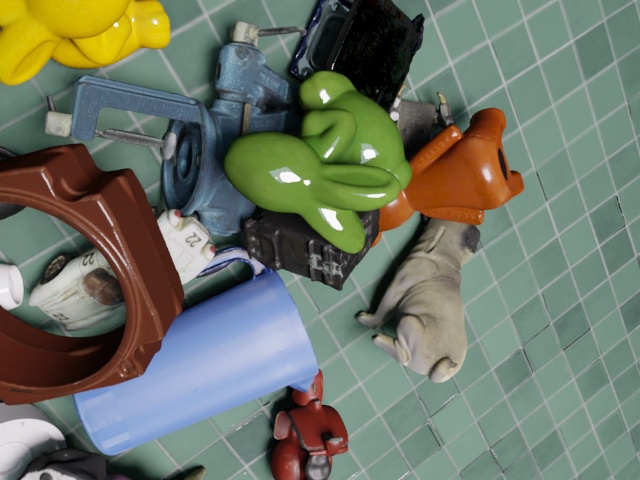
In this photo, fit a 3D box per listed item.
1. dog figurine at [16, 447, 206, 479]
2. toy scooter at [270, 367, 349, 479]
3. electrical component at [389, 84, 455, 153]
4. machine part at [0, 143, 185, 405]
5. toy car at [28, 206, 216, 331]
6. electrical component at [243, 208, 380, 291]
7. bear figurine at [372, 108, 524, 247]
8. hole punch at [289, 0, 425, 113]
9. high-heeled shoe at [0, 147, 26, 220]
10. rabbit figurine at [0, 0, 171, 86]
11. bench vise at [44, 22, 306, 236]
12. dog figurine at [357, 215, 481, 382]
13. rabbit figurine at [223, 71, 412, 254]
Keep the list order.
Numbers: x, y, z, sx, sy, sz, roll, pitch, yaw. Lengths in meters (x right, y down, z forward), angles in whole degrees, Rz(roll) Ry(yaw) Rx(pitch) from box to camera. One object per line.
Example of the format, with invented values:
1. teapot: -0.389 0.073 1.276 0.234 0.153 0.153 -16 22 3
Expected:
1. dog figurine: -0.207 0.295 0.588 0.192 0.219 0.108 31 86 15
2. toy scooter: -0.011 0.251 0.658 0.075 0.135 0.183 1 103 -23
3. electrical component: 0.113 -0.146 0.661 0.102 0.045 0.078 8 98 -23
4. machine part: -0.236 0.033 0.456 0.202 0.087 0.200 -14 113 5
5. toy car: -0.199 0.031 0.539 0.202 0.056 0.073 -25 130 17
6. electrical component: 0.000 -0.020 0.579 0.134 0.115 0.058 -54 153 -44
7. bear figurine: 0.129 -0.067 0.648 0.132 0.196 0.120 -40 111 -54
8. hole punch: 0.040 -0.210 0.604 0.115 0.092 0.142 24 89 -43
9. high-heeled shoe: -0.358 -0.121 0.467 0.145 0.086 0.248 -25 116 -16
10. rabbit figurine: -0.213 -0.205 0.452 0.162 0.173 0.121 -26 114 -19
11. bench vise: -0.134 -0.117 0.527 0.240 0.129 0.223 4 110 -34
12. dog figurine: 0.152 0.060 0.662 0.121 0.173 0.190 23 101 -35
13. rabbit figurine: -0.005 -0.060 0.496 0.170 0.159 0.121 -23 151 -43
